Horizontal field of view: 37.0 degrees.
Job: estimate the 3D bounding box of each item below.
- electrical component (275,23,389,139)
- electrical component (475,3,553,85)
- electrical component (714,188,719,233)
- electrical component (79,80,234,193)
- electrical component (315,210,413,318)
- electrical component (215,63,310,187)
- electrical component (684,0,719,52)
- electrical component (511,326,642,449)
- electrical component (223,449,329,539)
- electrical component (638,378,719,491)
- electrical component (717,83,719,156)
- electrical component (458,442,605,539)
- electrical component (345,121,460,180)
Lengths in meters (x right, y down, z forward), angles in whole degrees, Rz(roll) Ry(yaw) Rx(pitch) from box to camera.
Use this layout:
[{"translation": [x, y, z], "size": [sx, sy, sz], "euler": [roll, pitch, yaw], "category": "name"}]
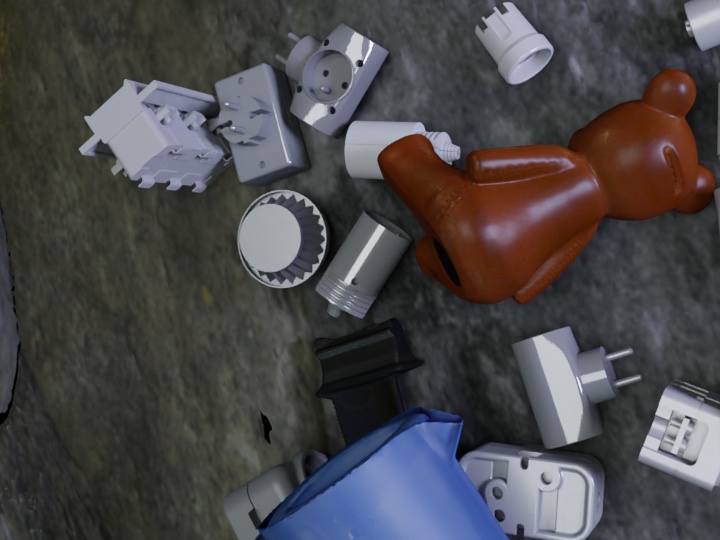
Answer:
[{"translation": [-0.030, -0.153, 0.822], "size": [0.079, 0.044, 0.077], "euler": [35, 101, 18], "category": "electrical component"}, {"translation": [0.110, -0.163, 0.772], "size": [0.040, 0.040, 0.046], "euler": [-39, 71, 17], "category": "electrical component"}, {"translation": [0.278, -0.021, 0.701], "size": [0.079, 0.043, 0.077], "euler": [-10, 86, 21], "category": "electrical component"}, {"translation": [-0.146, -0.100, 0.826], "size": [0.079, 0.121, 0.063], "euler": [-38, 79, 17], "category": "electrical component"}, {"translation": [0.000, 0.000, 0.809], "size": [0.043, 0.043, 0.081], "euler": [36, 102, 18], "category": "electrical component"}, {"translation": [-0.083, -0.113, 0.826], "size": [0.047, 0.076, 0.083], "euler": [-17, 83, 20], "category": "electrical component"}, {"translation": [0.250, -0.173, 0.716], "size": [0.065, 0.044, 0.044], "euler": [-20, 82, 25], "category": "electrical component"}, {"translation": [0.154, 0.076, 0.747], "size": [0.079, 0.044, 0.077], "euler": [-20, 82, 20], "category": "electrical component"}, {"translation": [-0.049, 0.171, 0.798], "size": [0.059, 0.095, 0.053], "euler": [-33, 78, 18], "category": "electrical component"}, {"translation": [0.220, 0.106, 0.697], "size": [0.056, 0.089, 0.050], "euler": [21, 97, 20], "category": "electrical component"}, {"translation": [0.280, -0.101, 0.697], "size": [0.089, 0.050, 0.055], "euler": [1, 90, 21], "category": "electrical component"}, {"translation": [0.120, 0.153, 0.751], "size": [0.095, 0.059, 0.053], "euler": [4, 91, 21], "category": "electrical component"}, {"translation": [0.034, -0.088, 0.797], "size": [0.081, 0.043, 0.043], "euler": [4, 91, 21], "category": "electrical component"}]
